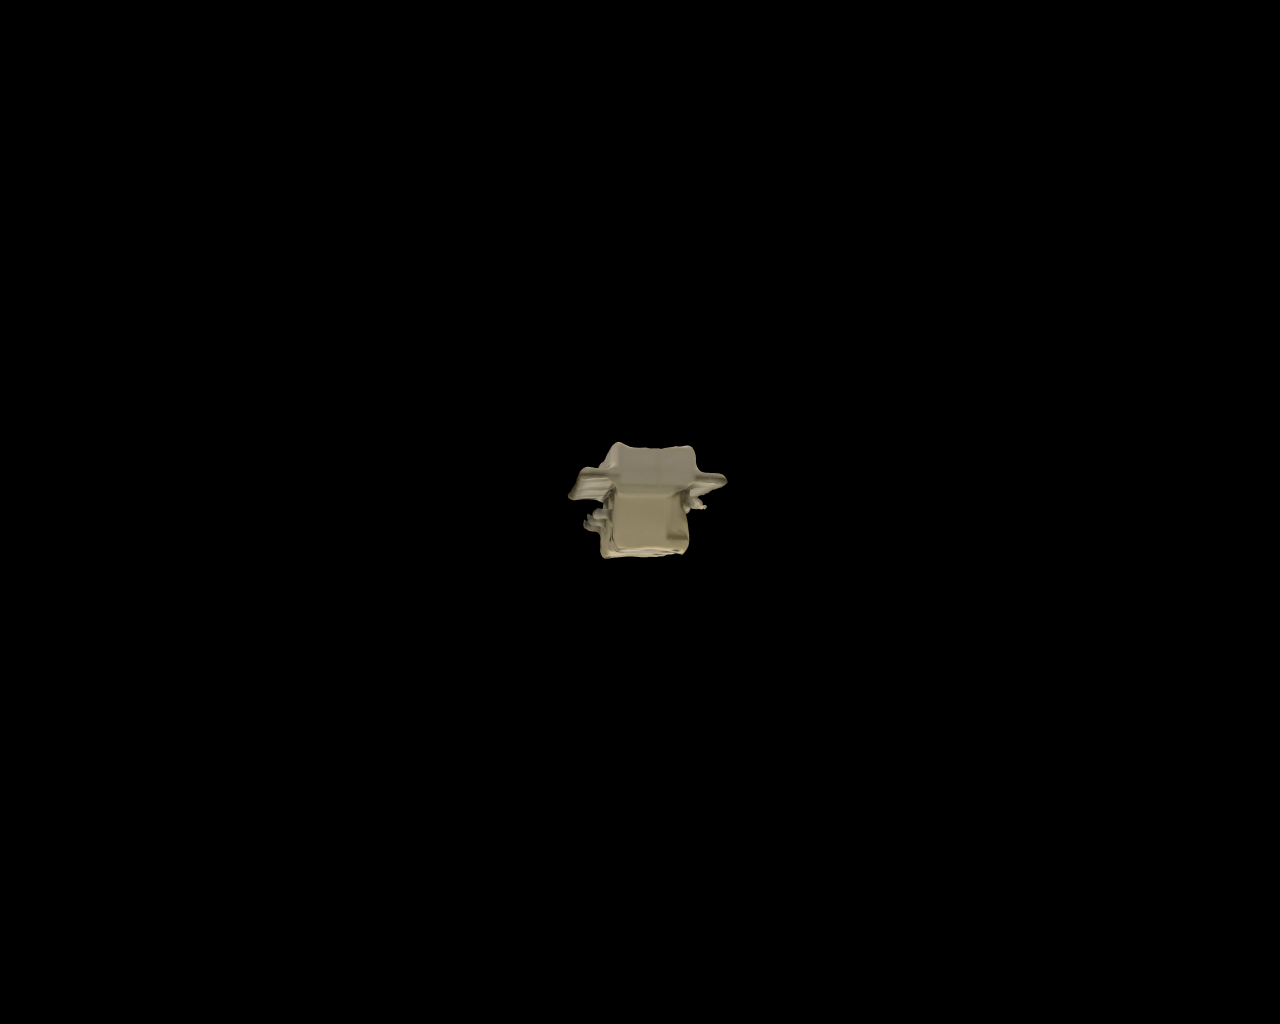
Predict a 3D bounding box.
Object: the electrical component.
[{"bbox_3d":[0.001,-0.003,0.650,0.079,0.063,0.121,1,-4,-7],"label":"electrical component"}]
